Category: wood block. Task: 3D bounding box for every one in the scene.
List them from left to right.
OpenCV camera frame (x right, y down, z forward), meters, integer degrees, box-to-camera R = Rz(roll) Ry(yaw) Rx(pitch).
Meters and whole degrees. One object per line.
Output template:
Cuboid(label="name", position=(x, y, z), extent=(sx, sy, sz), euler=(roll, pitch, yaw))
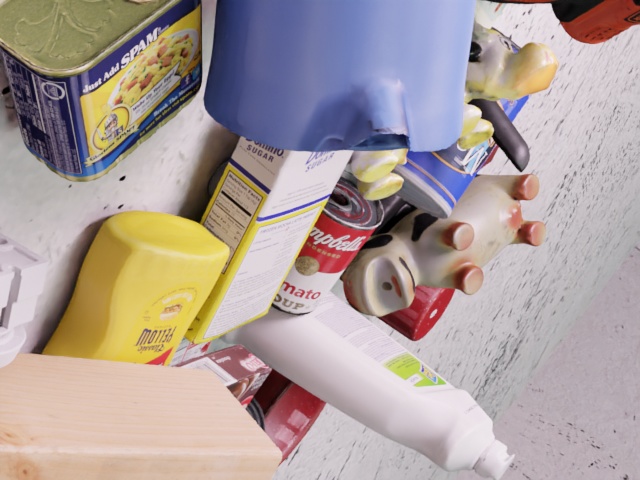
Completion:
Cuboid(label="wood block", position=(-0.135, 0.126, 0.599), extent=(0.205, 0.091, 0.090), euler=(12, 113, -45))

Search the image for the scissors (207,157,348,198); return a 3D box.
Cuboid(label="scissors", position=(-0.012, -0.073, 0.791), extent=(0.201, 0.016, 0.096), euler=(-28, 149, -53))

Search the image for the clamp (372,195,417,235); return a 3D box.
Cuboid(label="clamp", position=(0.094, -0.050, 1.048), extent=(0.209, 0.036, 0.165), euler=(-31, 150, -45))

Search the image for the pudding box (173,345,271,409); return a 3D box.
Cuboid(label="pudding box", position=(-0.092, 0.129, 0.799), extent=(0.090, 0.039, 0.113), euler=(-57, 162, 14))

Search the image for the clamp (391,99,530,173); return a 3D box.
Cuboid(label="clamp", position=(0.104, -0.122, 0.815), extent=(0.039, 0.120, 0.171), euler=(40, 56, -79))

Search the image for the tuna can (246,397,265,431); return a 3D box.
Cuboid(label="tuna can", position=(-0.088, 0.163, 0.888), extent=(0.086, 0.086, 0.034), euler=(-47, 160, -23))

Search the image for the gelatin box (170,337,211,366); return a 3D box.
Cuboid(label="gelatin box", position=(-0.117, 0.088, 0.782), extent=(0.073, 0.030, 0.089), euler=(-25, 146, -56))

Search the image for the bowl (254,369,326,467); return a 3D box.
Cuboid(label="bowl", position=(-0.048, 0.158, 1.019), extent=(0.162, 0.055, 0.162), euler=(-47, 158, -25))

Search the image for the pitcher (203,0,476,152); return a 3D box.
Cuboid(label="pitcher", position=(0.015, -0.173, 0.507), extent=(0.144, 0.149, 0.243), euler=(-32, 135, -53))

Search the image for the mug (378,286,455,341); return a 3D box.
Cuboid(label="mug", position=(0.093, 0.047, 1.137), extent=(0.093, 0.081, 0.117), euler=(-42, 156, -35))

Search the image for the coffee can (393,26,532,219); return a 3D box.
Cuboid(label="coffee can", position=(0.103, -0.103, 0.886), extent=(0.140, 0.103, 0.102), euler=(-55, 161, -4))

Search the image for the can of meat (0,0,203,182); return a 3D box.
Cuboid(label="can of meat", position=(-0.100, -0.088, 0.502), extent=(0.102, 0.057, 0.084), euler=(-45, 160, -27))

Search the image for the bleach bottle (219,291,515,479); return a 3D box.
Cuboid(label="bleach bottle", position=(0.041, 0.113, 0.862), extent=(0.102, 0.251, 0.068), euler=(-17, 138, -60))

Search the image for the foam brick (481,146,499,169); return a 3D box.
Cuboid(label="foam brick", position=(0.126, -0.104, 0.979), extent=(0.051, 0.078, 0.053), euler=(-33, 151, -51))

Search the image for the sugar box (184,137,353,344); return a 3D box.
Cuboid(label="sugar box", position=(-0.041, -0.015, 0.732), extent=(0.093, 0.048, 0.176), euler=(-22, 144, -56))

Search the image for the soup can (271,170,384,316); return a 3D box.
Cuboid(label="soup can", position=(-0.005, 0.001, 0.826), extent=(0.068, 0.068, 0.102), euler=(-27, 157, -54))

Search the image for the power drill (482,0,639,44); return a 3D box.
Cuboid(label="power drill", position=(0.150, -0.164, 0.591), extent=(0.187, 0.057, 0.185), euler=(0, 165, -27))

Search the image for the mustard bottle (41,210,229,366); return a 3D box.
Cuboid(label="mustard bottle", position=(-0.134, 0.075, 0.678), extent=(0.096, 0.058, 0.192), euler=(1, 122, -60))
